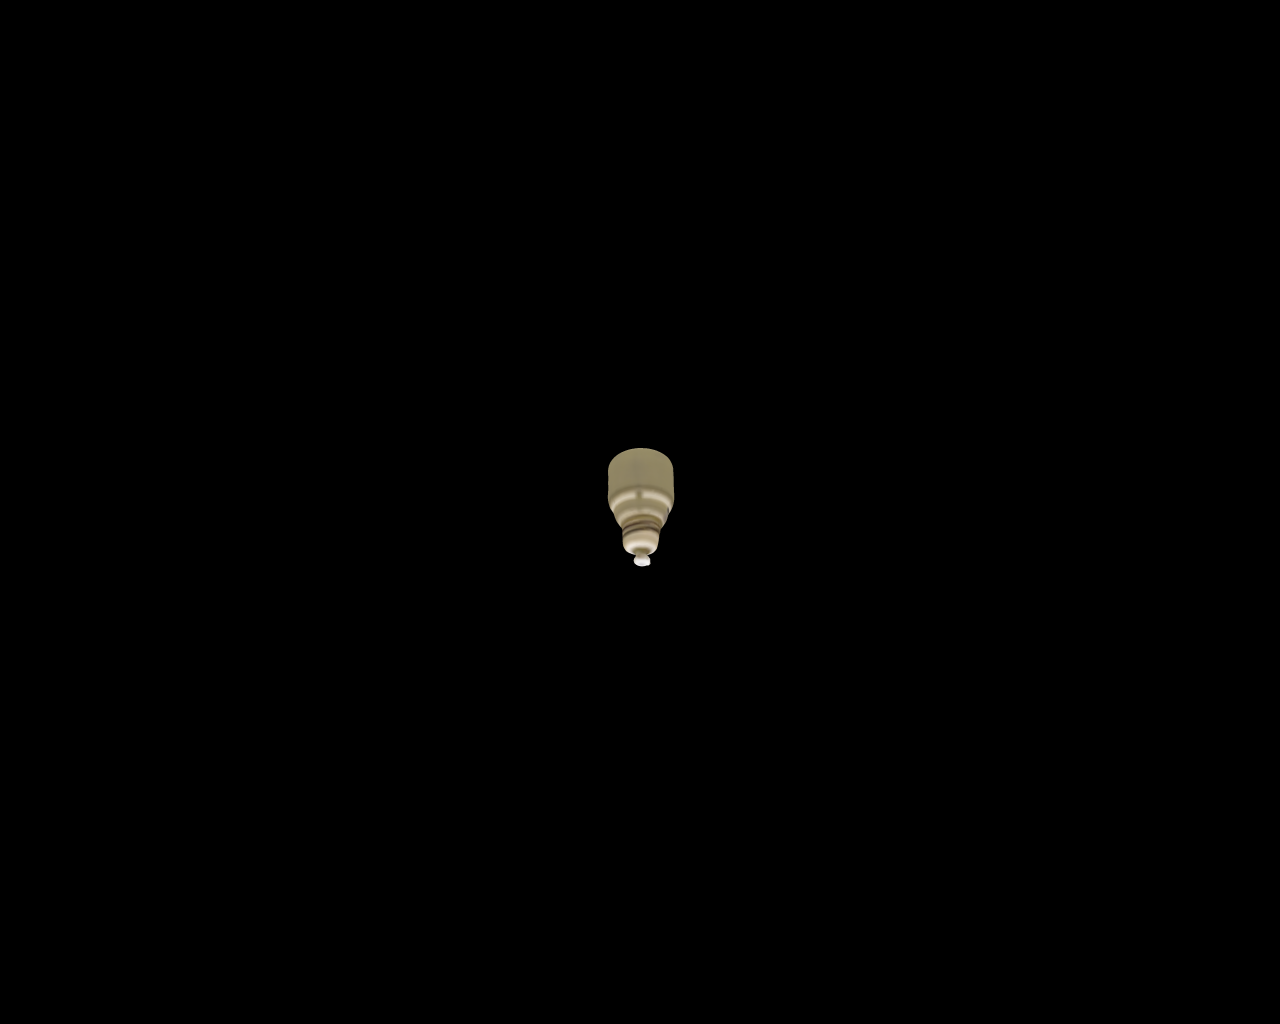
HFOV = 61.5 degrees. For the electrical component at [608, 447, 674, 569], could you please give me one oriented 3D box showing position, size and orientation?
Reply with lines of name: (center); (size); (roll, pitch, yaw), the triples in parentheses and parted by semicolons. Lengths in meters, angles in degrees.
electrical component: (0.001, -0.003, 0.650); (0.040, 0.078, 0.040); (0, -31, 0)
